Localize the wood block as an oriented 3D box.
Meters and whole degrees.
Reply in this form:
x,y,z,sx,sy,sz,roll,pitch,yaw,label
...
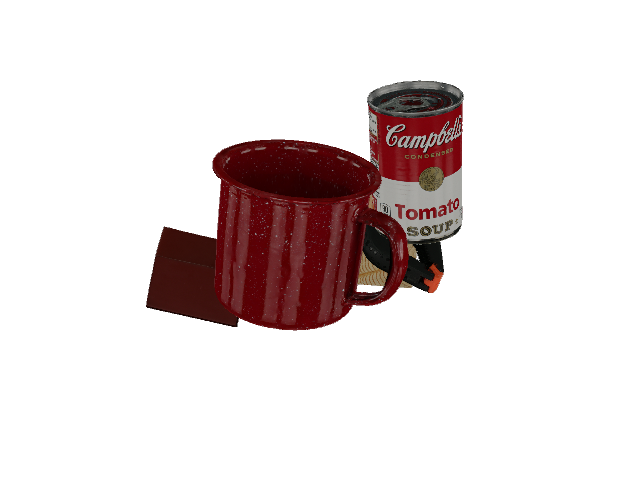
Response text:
x,y,z,sx,sy,sz,roll,pitch,yaw,label
0.099,-0.016,1.619,0.091,0.090,0.206,4,25,2,wood block

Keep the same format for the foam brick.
x,y,z,sx,sy,sz,roll,pitch,yaw,label
-0.098,0.030,0.873,0.078,0.051,0.053,13,27,-4,foam brick

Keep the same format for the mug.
x,y,z,sx,sy,sz,roll,pitch,yaw,label
-0.006,0.000,0.592,0.117,0.081,0.093,17,26,21,mug

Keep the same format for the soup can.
x,y,z,sx,sy,sz,roll,pitch,yaw,label
0.069,-0.057,0.775,0.068,0.102,0.068,-3,27,1,soup can

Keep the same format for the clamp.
x,y,z,sx,sy,sz,roll,pitch,yaw,label
0.063,-0.020,1.225,0.164,0.210,0.036,-13,-38,-25,clamp
